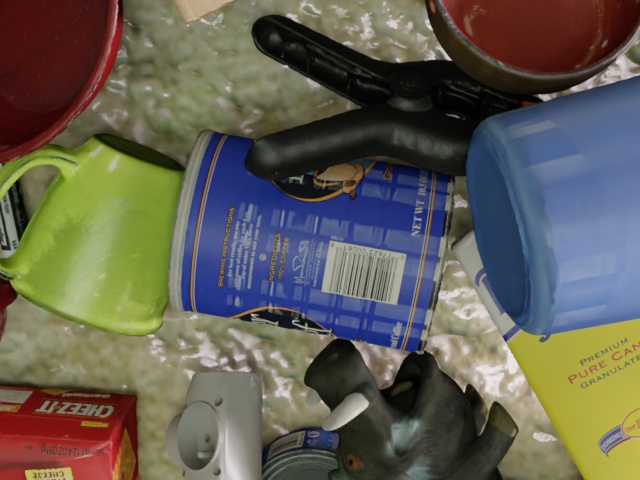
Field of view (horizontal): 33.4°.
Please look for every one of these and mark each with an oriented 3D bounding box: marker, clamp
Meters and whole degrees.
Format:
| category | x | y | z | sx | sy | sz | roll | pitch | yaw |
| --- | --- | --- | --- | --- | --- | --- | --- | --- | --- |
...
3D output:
| category | x | y | z | sx | sy | sz | roll | pitch | yaw |
| --- | --- | --- | --- | --- | --- | --- | --- | --- | --- |
| marker | -0.191 | -0.039 | 0.640 | 0.020 | 0.020 | 0.121 | -5 | 107 | 7 |
| clamp | 0.038 | -0.078 | 0.578 | 0.171 | 0.120 | 0.039 | 1 | 144 | -15 |

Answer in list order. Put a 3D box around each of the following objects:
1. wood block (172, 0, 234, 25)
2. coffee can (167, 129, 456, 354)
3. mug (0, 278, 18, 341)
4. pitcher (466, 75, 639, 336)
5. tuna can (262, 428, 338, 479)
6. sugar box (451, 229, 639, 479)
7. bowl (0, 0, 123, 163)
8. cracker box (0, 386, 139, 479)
| category | x | y | z | sx | sy | sz | roll | pitch | yaw |
| --- | --- | --- | --- | --- | --- | --- | --- | --- | --- |
| wood block | -0.069 | -0.224 | 0.533 | 0.091 | 0.090 | 0.206 | -24 | 103 | 12 |
| coffee can | -0.004 | 0.001 | 0.590 | 0.140 | 0.102 | 0.103 | 10 | 108 | 2 |
| mug | -0.237 | 0.050 | 0.640 | 0.117 | 0.081 | 0.093 | -16 | 105 | 10 |
| pitcher | 0.203 | -0.020 | 0.518 | 0.242 | 0.149 | 0.145 | -13 | 147 | -4 |
| tuna can | -0.003 | 0.164 | 0.678 | 0.086 | 0.033 | 0.086 | 2 | 108 | 5 |
| sugar box | 0.156 | 0.055 | 0.595 | 0.093 | 0.048 | 0.176 | -32 | 86 | 14 |
| bowl | -0.164 | -0.118 | 0.577 | 0.162 | 0.055 | 0.162 | -1 | 88 | 22 |
| cracker box | -0.202 | 0.203 | 0.690 | 0.164 | 0.072 | 0.214 | 4 | 108 | 5 |
